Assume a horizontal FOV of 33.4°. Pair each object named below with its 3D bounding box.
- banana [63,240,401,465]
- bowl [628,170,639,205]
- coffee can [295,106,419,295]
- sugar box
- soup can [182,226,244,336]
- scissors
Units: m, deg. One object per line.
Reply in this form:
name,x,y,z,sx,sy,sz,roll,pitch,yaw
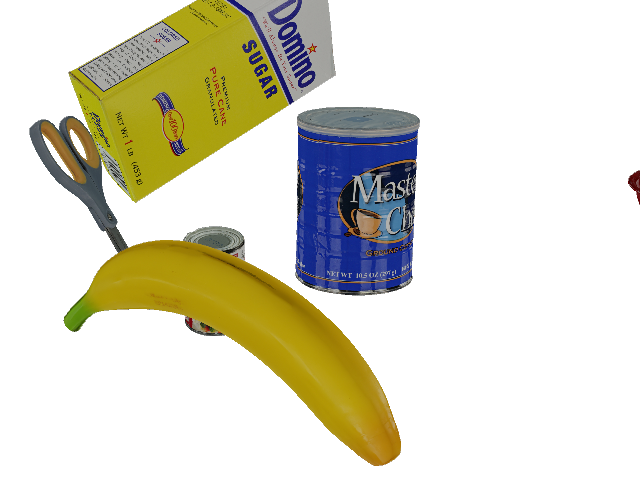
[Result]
banana,-0.041,0.044,0.536,0.198,0.070,0.037,21,24,23
bowl,0.374,-0.028,1.017,0.162,0.055,0.162,0,19,0
coffee can,0.030,-0.036,0.908,0.103,0.140,0.103,1,17,0
sugar box,-0.071,-0.109,0.704,0.176,0.093,0.048,-34,53,-19
soup can,-0.116,0.044,1.166,0.068,0.102,0.068,1,25,-1
scissors,-0.201,-0.035,1.000,0.016,0.201,0.096,-25,26,19
